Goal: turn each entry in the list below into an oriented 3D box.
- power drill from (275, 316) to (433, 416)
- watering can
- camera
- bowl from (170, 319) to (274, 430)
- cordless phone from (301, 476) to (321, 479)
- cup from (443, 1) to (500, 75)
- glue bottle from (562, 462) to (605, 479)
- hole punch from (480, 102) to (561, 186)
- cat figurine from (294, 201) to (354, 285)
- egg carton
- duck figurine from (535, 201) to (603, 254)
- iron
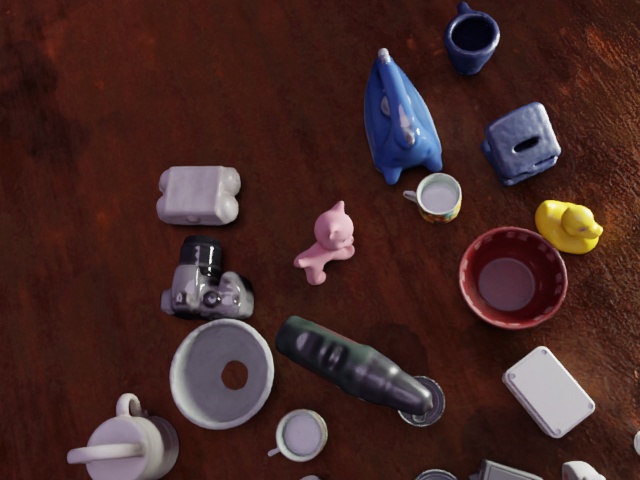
[{"bbox_3d":[0.052,0.184,0.817,0.229,0.208,0.076,23,79,15],"label":"power drill"},{"bbox_3d":[-0.287,0.318,0.838,0.101,0.194,0.172,-27,71,1],"label":"watering can"},{"bbox_3d":[-0.188,0.061,0.948,0.143,0.101,0.137,-1,74,9],"label":"camera"},{"bbox_3d":[-0.147,0.214,0.910,0.167,0.075,0.167,-2,73,8],"label":"bowl"},{"bbox_3d":[-0.052,0.401,0.781,0.147,0.185,0.094,-37,71,-3],"label":"cordless phone"},{"bbox_3d":[0.257,-0.345,1.001,0.091,0.095,0.117,-13,72,5],"label":"cup"},{"bbox_3d":[0.355,0.335,0.743,0.037,0.173,0.078,-10,72,6],"label":"glue bottle"},{"bbox_3d":[0.331,-0.156,0.935,0.108,0.091,0.101,-26,71,1],"label":"hole punch"},{"bbox_3d":[0.008,0.003,0.925,0.128,0.118,0.067,-44,72,-5],"label":"cat figurine"},{"bbox_3d":[-0.214,-0.077,1.009,0.150,0.069,0.107,0,74,9],"label":"egg carton"},{"bbox_3d":[0.390,-0.029,0.891,0.104,0.086,0.077,38,83,17],"label":"duck figurine"},{"bbox_3d":[0.125,-0.233,0.964,0.118,0.141,0.258,-16,72,4],"label":"iron"}]
